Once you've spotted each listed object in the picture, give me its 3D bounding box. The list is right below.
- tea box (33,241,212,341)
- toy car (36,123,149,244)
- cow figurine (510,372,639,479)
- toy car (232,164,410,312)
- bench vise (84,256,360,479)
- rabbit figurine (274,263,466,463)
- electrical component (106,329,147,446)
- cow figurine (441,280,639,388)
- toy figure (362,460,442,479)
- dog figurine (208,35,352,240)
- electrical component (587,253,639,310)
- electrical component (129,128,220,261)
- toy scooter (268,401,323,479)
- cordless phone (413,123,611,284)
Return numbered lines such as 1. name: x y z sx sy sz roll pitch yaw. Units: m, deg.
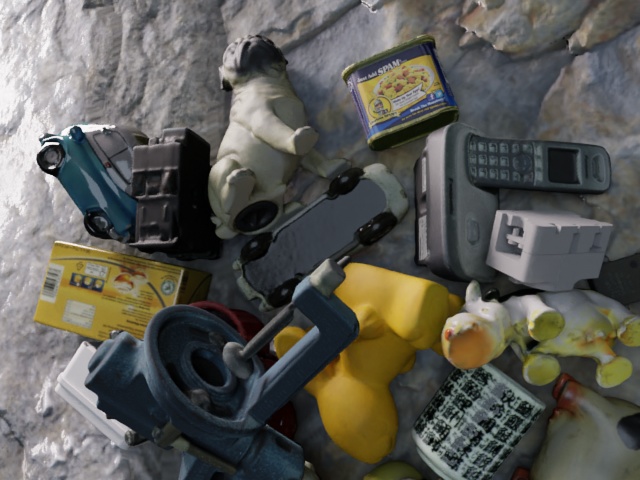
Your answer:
1. tea box: -0.218 0.064 0.598 0.170 0.068 0.098 12 85 15
2. toy car: -0.228 -0.076 0.601 0.103 0.109 0.162 -41 75 11
3. cow figurine: 0.226 0.226 0.448 0.127 0.085 0.195 23 87 24
4. toy car: -0.001 -0.002 0.559 0.202 0.056 0.073 -36 80 9
5. bench vise: -0.051 0.117 0.419 0.223 0.129 0.240 43 107 -5
6. rabbit figurine: 0.040 0.111 0.496 0.163 0.122 0.173 11 86 21
7. electrical component: -0.170 0.135 0.500 0.078 0.045 0.102 -3 83 17
8. cow figurine: 0.175 0.069 0.455 0.167 0.098 0.068 5 111 -9
9. toy figure: 0.100 0.283 0.472 0.082 0.089 0.180 -36 82 -26
10. dog figurine: -0.081 -0.115 0.587 0.172 0.121 0.191 -35 60 3
11. electrical component: 0.283 0.037 0.493 0.063 0.021 0.094 -20 76 11
12. electrical component: -0.148 -0.048 0.574 0.058 0.115 0.134 -1 82 12
13. toy scooter: -0.047 0.253 0.517 0.135 0.075 0.184 22 80 21
14. cordless phone: 0.185 -0.030 0.509 0.184 0.088 0.146 2 81 -4
